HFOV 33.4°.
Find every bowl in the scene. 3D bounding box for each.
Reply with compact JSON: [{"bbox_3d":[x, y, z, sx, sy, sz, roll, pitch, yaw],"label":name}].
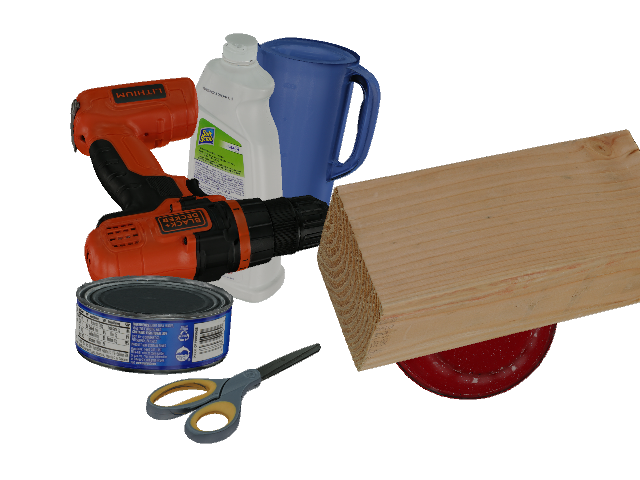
[{"bbox_3d":[0.135,0.068,0.938,0.162,0.162,0.055,0,7,-2],"label":"bowl"}]

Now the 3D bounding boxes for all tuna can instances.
[{"bbox_3d":[-0.092,0.045,0.589,0.086,0.034,0.086,5,11,-1],"label":"tuna can"}]

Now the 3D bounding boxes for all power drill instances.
[{"bbox_3d":[-0.101,-0.047,0.806,0.184,0.057,0.188,-10,46,-22],"label":"power drill"}]

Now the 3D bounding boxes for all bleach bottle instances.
[{"bbox_3d":[-0.076,-0.069,1.007,0.103,0.251,0.068,20,33,20],"label":"bleach bottle"}]

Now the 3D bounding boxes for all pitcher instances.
[{"bbox_3d":[-0.021,-0.133,1.386,0.144,0.243,0.149,0,24,-19],"label":"pitcher"}]

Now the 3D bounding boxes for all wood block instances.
[{"bbox_3d":[0.112,0.005,0.689,0.205,0.091,0.090,-12,-29,-16],"label":"wood block"}]

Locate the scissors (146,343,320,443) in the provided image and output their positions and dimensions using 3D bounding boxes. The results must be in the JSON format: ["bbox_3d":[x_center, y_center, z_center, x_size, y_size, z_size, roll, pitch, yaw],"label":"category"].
[{"bbox_3d":[-0.065,0.144,1.013,0.201,0.016,0.096,-11,33,-28],"label":"scissors"}]
